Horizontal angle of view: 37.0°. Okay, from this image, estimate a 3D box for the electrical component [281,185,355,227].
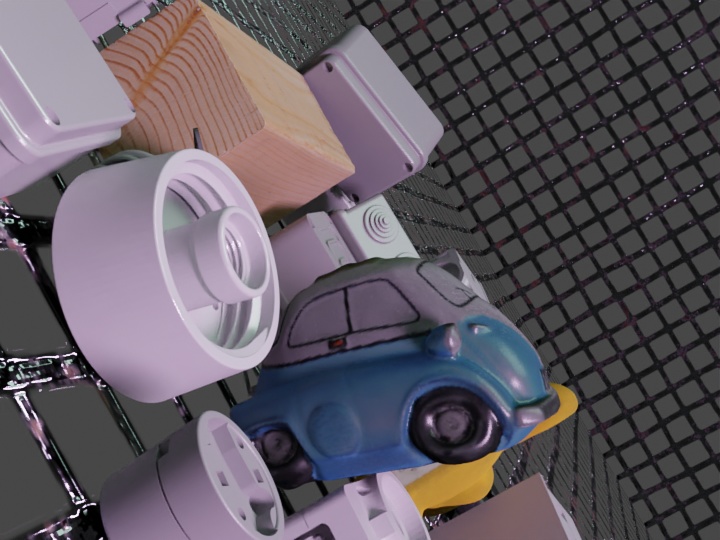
[{"bbox_3d":[-0.046,-0.069,0.888,0.061,0.061,0.096,53,10,-20],"label":"electrical component"}]

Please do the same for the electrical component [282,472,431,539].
[{"bbox_3d":[-0.001,0.135,0.535,0.050,0.056,0.089,62,11,14],"label":"electrical component"}]

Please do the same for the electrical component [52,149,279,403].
[{"bbox_3d":[-0.075,-0.001,0.470,0.108,0.060,0.108,48,34,-48],"label":"electrical component"}]

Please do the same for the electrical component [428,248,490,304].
[{"bbox_3d":[0.064,0.070,0.884,0.060,0.105,0.186,52,12,-33],"label":"electrical component"}]

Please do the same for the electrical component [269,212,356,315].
[{"bbox_3d":[-0.026,0.022,0.732,0.113,0.057,0.078,59,10,1],"label":"electrical component"}]

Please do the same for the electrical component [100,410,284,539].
[{"bbox_3d":[-0.063,0.088,0.400,0.055,0.047,0.055,56,11,-16],"label":"electrical component"}]

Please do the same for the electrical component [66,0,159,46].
[{"bbox_3d":[-0.135,-0.166,0.575,0.078,0.121,0.063,48,18,-47],"label":"electrical component"}]

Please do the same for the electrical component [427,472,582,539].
[{"bbox_3d":[0.098,0.224,0.611,0.060,0.105,0.186,51,13,-38],"label":"electrical component"}]

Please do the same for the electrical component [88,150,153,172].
[{"bbox_3d":[-0.114,-0.038,0.532,0.043,0.043,0.062,61,12,11],"label":"electrical component"}]

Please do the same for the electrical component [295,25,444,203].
[{"bbox_3d":[-0.002,-0.116,0.815,0.113,0.078,0.057,50,43,-15],"label":"electrical component"}]

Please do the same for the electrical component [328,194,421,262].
[{"bbox_3d":[0.000,0.000,0.807,0.048,0.100,0.099,-30,89,-38],"label":"electrical component"}]

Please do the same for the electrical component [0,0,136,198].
[{"bbox_3d":[-0.147,-0.075,0.438,0.078,0.057,0.113,58,10,-7],"label":"electrical component"}]
